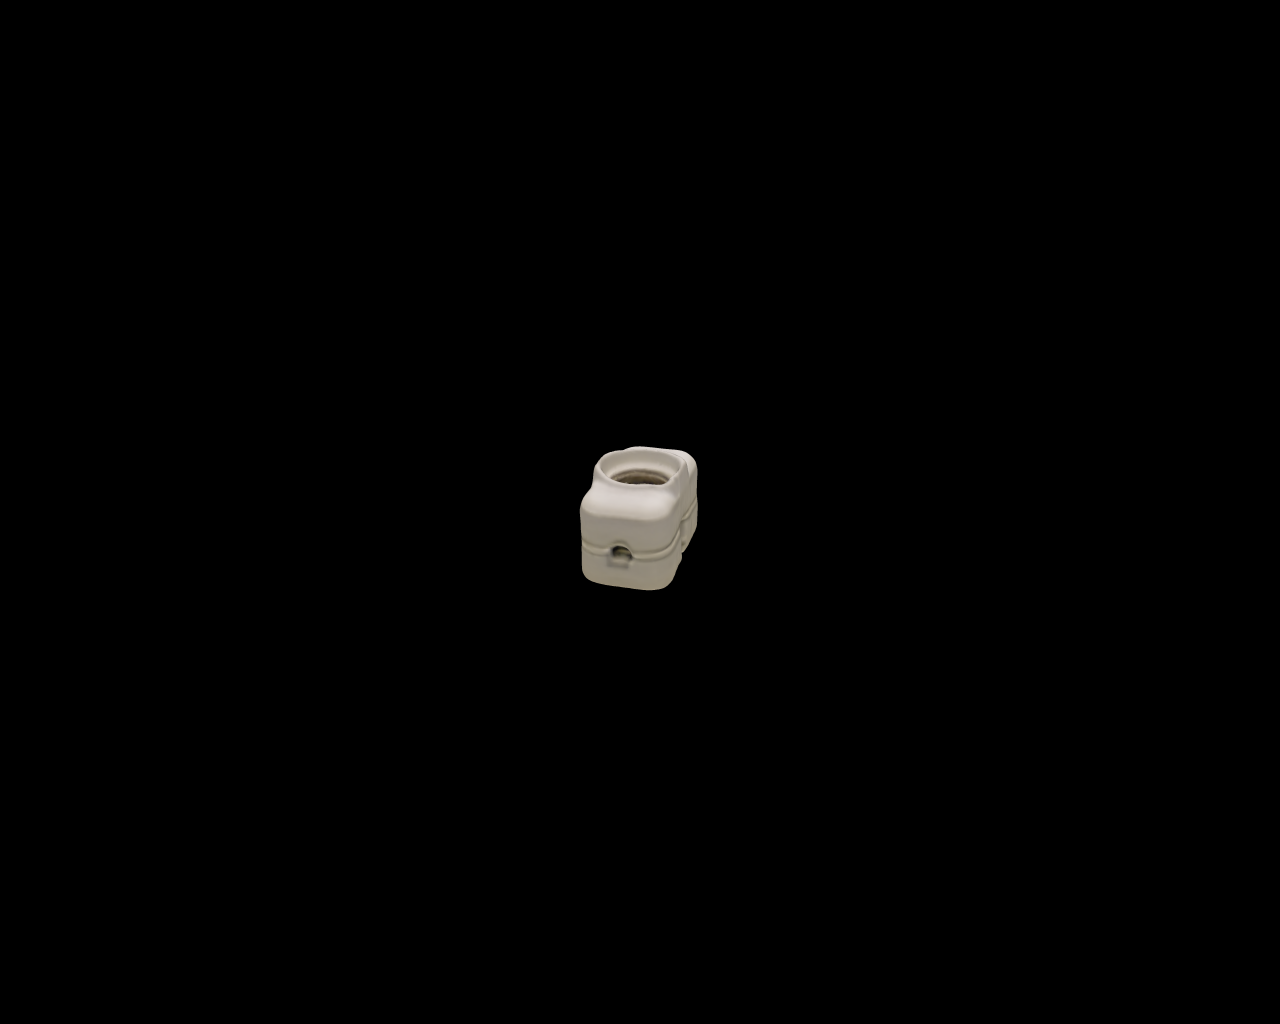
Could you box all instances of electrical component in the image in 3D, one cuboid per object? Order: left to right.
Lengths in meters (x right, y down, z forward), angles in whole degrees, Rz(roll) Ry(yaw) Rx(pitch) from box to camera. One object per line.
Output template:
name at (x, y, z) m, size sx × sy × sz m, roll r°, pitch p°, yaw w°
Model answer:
electrical component at (0.001, -0.003, 0.650) m, size 0.054 × 0.059 × 0.095 m, roll 7°, pitch 27°, yaw 14°
